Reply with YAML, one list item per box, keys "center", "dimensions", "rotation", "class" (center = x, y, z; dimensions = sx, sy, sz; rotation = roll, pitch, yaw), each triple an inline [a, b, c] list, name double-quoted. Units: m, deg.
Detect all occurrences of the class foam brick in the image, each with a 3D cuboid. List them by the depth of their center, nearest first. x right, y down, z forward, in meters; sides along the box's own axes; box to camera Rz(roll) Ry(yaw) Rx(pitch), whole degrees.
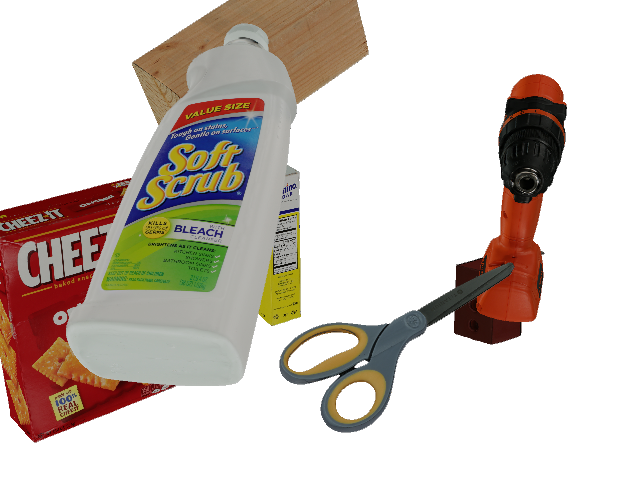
- center: [0.175, 0.062, 1.107]
  dimensions: [0.051, 0.078, 0.053]
  rotation: [-14, 19, -42]
  class: "foam brick"

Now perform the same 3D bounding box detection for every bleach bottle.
- center: [-0.073, -0.036, 0.656]
  dimensions: [0.102, 0.250, 0.068]
  rotation: [3, -35, 9]
  class: "bleach bottle"

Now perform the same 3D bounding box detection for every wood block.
- center: [-0.064, -0.177, 1.037]
  dimensions: [0.206, 0.091, 0.090]
  rotation: [-37, 48, -18]
  class: "wood block"

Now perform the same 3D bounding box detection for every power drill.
- center: [0.170, -0.028, 0.897]
  dimensions: [0.057, 0.188, 0.184]
  rotation: [10, 31, 11]
  class: "power drill"

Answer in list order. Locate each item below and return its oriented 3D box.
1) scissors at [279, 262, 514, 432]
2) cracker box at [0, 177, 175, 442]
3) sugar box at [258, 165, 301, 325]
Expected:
- center: [0.070, 0.083, 0.810]
  dimensions: [0.201, 0.096, 0.016]
  rotation: [-15, -29, -7]
  class: "scissors"
- center: [-0.226, 0.065, 1.025]
  dimensions: [0.163, 0.214, 0.072]
  rotation: [-18, 29, -32]
  class: "cracker box"
- center: [-0.061, -0.004, 1.186]
  dimensions: [0.048, 0.176, 0.093]
  rotation: [-16, 28, -26]
  class: "sugar box"
